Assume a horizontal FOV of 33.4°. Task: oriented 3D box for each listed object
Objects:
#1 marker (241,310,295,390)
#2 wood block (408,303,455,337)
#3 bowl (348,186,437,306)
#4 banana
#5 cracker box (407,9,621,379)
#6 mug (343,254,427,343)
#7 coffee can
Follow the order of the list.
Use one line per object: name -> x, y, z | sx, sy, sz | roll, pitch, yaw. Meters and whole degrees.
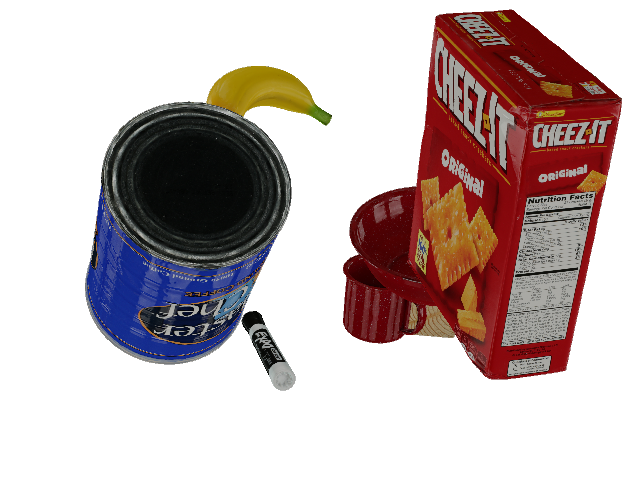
marker -> -0.045, 0.089, 0.891 | 0.020, 0.020, 0.121 | 0, 20, -17
wood block -> 0.172, 0.061, 1.624 | 0.091, 0.090, 0.206 | 4, 22, 11
bowl -> 0.107, 0.013, 1.006 | 0.162, 0.055, 0.162 | 1, 35, -1
banana -> -0.055, -0.129, 0.962 | 0.070, 0.037, 0.197 | 37, 24, 18
cracker box -> 0.126, -0.034, 0.759 | 0.072, 0.214, 0.164 | -7, 33, -15
mug -> 0.080, 0.076, 1.296 | 0.117, 0.081, 0.093 | 24, 33, 33
coffee can -> -0.082, 0.000, 0.626 | 0.102, 0.103, 0.140 | 0, -27, -16
